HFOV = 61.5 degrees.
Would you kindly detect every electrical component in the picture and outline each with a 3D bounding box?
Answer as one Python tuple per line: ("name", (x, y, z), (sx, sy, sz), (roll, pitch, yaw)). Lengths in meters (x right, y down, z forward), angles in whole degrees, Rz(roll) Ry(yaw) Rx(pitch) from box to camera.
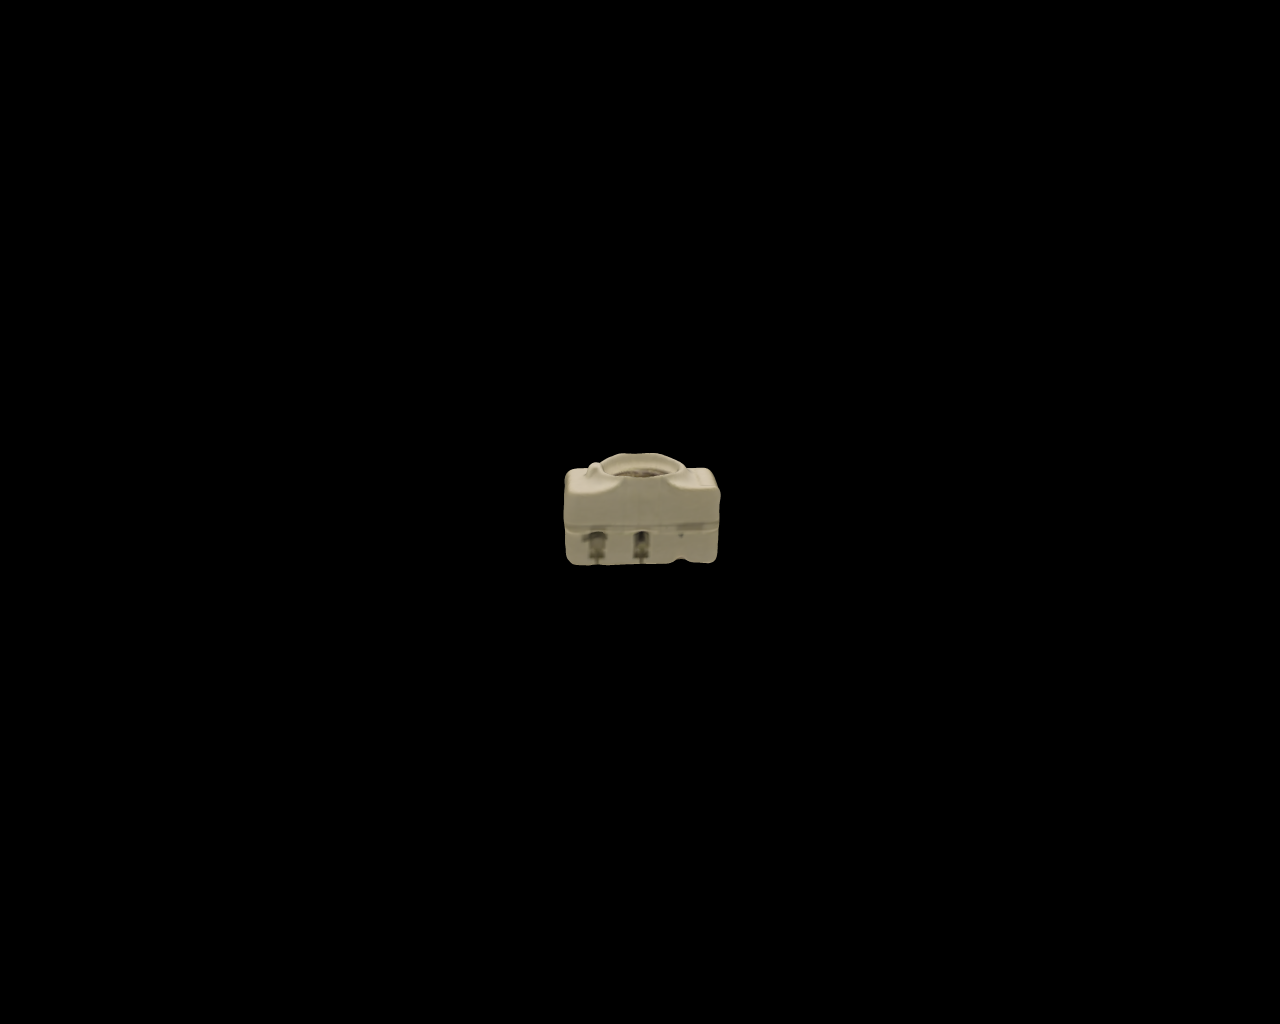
("electrical component", (0.001, -0.003, 0.650), (0.089, 0.055, 0.050), (-1, 20, -2))
